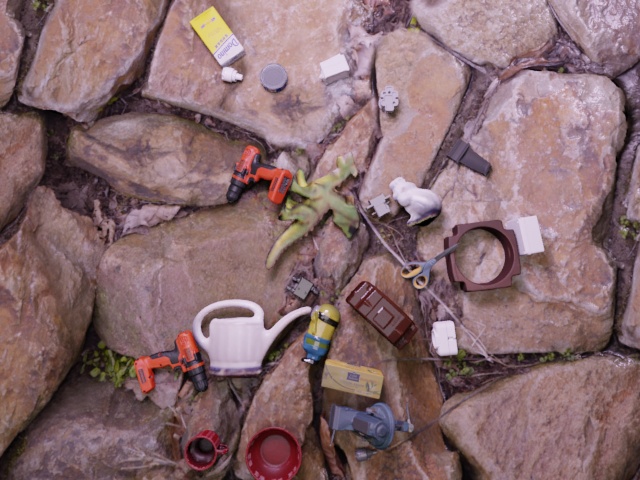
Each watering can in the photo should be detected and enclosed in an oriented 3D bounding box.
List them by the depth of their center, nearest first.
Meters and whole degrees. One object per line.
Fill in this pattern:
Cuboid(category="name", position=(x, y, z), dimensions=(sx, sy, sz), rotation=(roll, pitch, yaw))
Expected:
Cuboid(category="watering can", position=(-0.199, 0.288, 1.497), dimensions=(0.348, 0.103, 0.225), rotation=(0, 85, 1))

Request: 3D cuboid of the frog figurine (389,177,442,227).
Cuboid(category="frog figurine", position=(0.286, -0.125, 1.533), dimensions=(0.138, 0.120, 0.161), rotation=(-11, 73, -32))

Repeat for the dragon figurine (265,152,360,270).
Cuboid(category="dragon figurine", position=(0.005, -0.078, 1.542), dimensions=(0.242, 0.122, 0.412), rotation=(18, 86, -5))
